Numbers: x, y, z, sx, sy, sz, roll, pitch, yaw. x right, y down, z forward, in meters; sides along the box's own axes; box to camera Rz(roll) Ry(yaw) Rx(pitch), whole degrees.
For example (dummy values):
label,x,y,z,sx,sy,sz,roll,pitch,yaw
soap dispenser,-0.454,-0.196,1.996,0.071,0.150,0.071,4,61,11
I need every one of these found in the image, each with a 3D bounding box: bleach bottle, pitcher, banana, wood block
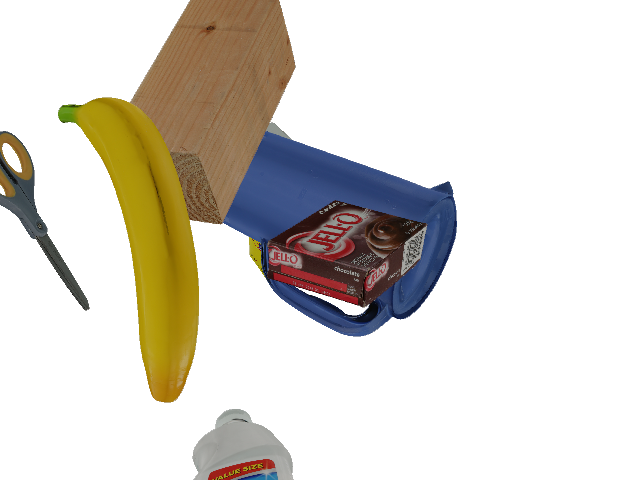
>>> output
label,x,y,z,sx,sy,sz,roll,pitch,yaw
bleach bottle,-0.063,0.210,0.763,0.102,0.068,0.251,-6,30,-5
pitcher,0.004,-0.017,1.086,0.243,0.145,0.149,24,27,24
banana,-0.102,-0.008,0.620,0.037,0.198,0.070,-8,-19,-35
wood block,-0.103,-0.124,0.967,0.091,0.206,0.090,8,-37,19

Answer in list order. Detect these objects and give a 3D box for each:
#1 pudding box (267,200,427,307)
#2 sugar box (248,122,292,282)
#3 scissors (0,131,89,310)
label,x,y,z,sx,sy,sz,roll,pitch,yaw
pudding box,0.022,0.008,0.865,0.090,0.039,0.113,16,25,25
sugar box,-0.059,-0.046,1.301,0.048,0.176,0.093,-11,26,-17
scissors,-0.284,-0.029,1.074,0.016,0.201,0.096,-24,28,25
